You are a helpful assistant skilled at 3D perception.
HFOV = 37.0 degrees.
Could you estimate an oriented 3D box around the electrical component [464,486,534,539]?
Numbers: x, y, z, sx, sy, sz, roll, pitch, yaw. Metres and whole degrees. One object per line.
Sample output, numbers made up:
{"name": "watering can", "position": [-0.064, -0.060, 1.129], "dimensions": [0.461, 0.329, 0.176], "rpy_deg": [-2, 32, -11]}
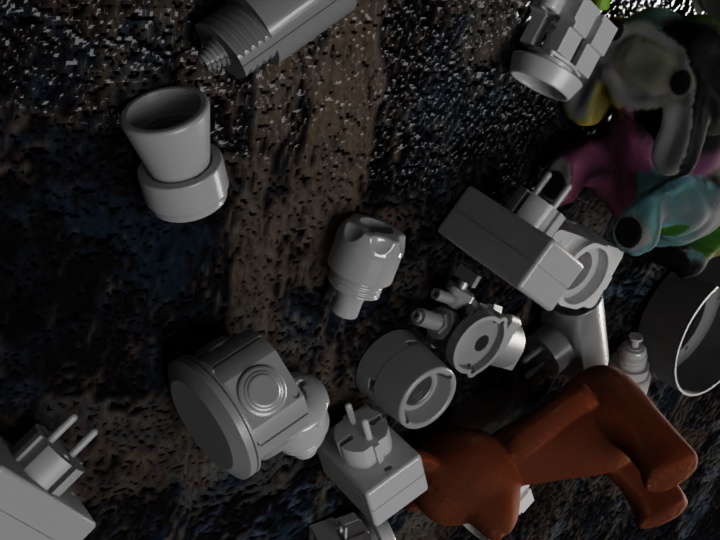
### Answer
{"name": "electrical component", "position": [0.109, 0.190, 0.892], "dimensions": [0.055, 0.048, 0.066], "rpy_deg": [-43, 138, -20]}

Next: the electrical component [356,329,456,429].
{"name": "electrical component", "position": [0.033, 0.076, 0.742], "dimensions": [0.055, 0.047, 0.055], "rpy_deg": [-22, 131, -28]}

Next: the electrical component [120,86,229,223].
{"name": "electrical component", "position": [-0.092, -0.058, 0.542], "dimensions": [0.045, 0.045, 0.055], "rpy_deg": [-30, 134, -22]}

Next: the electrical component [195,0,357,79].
{"name": "electrical component", "position": [-0.046, -0.125, 0.535], "dimensions": [0.081, 0.043, 0.043], "rpy_deg": [-38, 137, -14]}

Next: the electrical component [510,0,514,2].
{"name": "electrical component", "position": [0.083, -0.182, 0.612], "dimensions": [0.040, 0.040, 0.046], "rpy_deg": [-3, 126, -40]}

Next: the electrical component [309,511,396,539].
{"name": "electrical component", "position": [-0.006, 0.209, 0.804], "dimensions": [0.055, 0.048, 0.066], "rpy_deg": [-15, 127, -24]}

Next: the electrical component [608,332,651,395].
{"name": "electrical component", "position": [0.231, 0.089, 0.929], "dimensions": [0.040, 0.040, 0.078], "rpy_deg": [-19, 129, -31]}

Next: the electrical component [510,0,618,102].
{"name": "electrical component", "position": [0.125, -0.140, 0.674], "dimensions": [0.066, 0.048, 0.055], "rpy_deg": [25, 93, -47]}

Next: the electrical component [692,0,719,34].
{"name": "electrical component", "position": [0.275, -0.162, 0.725], "dimensions": [0.078, 0.063, 0.121], "rpy_deg": [-57, 136, -14]}

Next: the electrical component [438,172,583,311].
{"name": "electrical component", "position": [0.109, -0.030, 0.708], "dimensions": [0.075, 0.083, 0.047], "rpy_deg": [-54, 138, 4]}

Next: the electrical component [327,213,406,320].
{"name": "electrical component", "position": [0.000, 0.000, 0.664], "dimensions": [0.043, 0.043, 0.062], "rpy_deg": [1, 118, -41]}

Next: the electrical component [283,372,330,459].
{"name": "electrical component", "position": [-0.041, 0.100, 0.698], "dimensions": [0.048, 0.048, 0.062], "rpy_deg": [-33, 143, -19]}

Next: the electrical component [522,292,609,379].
{"name": "electrical component", "position": [0.157, 0.055, 0.839], "dimensions": [0.079, 0.043, 0.077], "rpy_deg": [-35, 136, -17]}

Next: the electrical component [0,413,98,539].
{"name": "electrical component", "position": [-0.176, 0.109, 0.583], "dimensions": [0.075, 0.047, 0.083], "rpy_deg": [-45, 138, -7]}

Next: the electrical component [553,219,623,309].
{"name": "electrical component", "position": [0.142, -0.008, 0.772], "dimensions": [0.089, 0.056, 0.050], "rpy_deg": [13, 109, -45]}

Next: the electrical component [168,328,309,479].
{"name": "electrical component", "position": [-0.072, 0.077, 0.628], "dimensions": [0.051, 0.080, 0.080], "rpy_deg": [-32, 135, -27]}

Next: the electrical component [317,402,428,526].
{"name": "electrical component", "position": [0.004, 0.121, 0.735], "dimensions": [0.047, 0.066, 0.076], "rpy_deg": [-32, 135, -20]}
